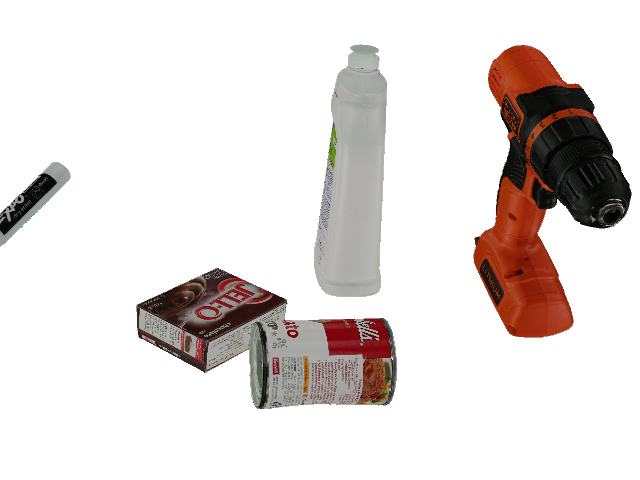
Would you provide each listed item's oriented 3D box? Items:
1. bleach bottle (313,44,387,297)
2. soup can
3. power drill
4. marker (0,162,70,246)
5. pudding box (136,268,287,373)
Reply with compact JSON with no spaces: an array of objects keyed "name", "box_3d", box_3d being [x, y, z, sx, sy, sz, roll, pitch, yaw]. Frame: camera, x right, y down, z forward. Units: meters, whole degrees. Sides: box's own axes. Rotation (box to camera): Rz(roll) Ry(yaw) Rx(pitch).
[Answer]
[{"name":"bleach bottle","box_3d":[0.036,-0.073,1.099,0.068,0.251,0.102,0,28,-9]},{"name":"soup can","box_3d":[0.000,0.094,0.818,0.102,0.068,0.068,0,0,-13]},{"name":"power drill","box_3d":[0.161,-0.021,0.763,0.057,0.188,0.184,-5,40,-8]},{"name":"marker","box_3d":[-0.231,-0.016,0.800,0.020,0.020,0.121,0,39,36]},{"name":"pudding box","box_3d":[-0.100,0.071,0.988,0.090,0.039,0.113,21,32,32]}]
